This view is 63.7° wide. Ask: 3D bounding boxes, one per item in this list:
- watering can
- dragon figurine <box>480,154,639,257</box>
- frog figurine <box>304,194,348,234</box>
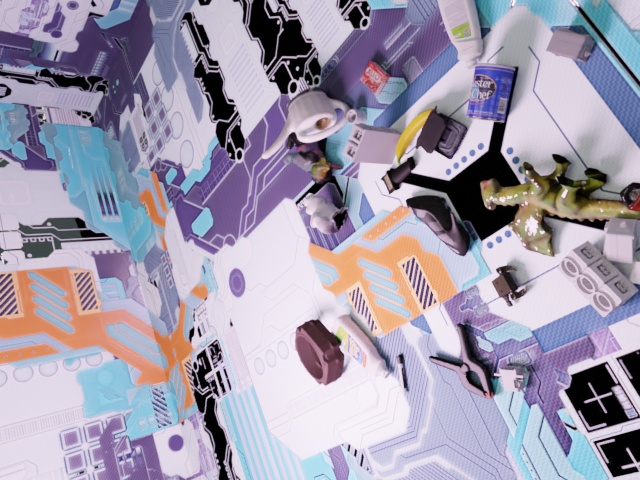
[{"bbox_3d":[-0.065,-0.420,1.821,0.347,0.229,0.102,-22,-38,3],"label":"watering can"},{"bbox_3d":[0.582,-0.064,1.265,0.414,0.237,0.124,34,45,25],"label":"dragon figurine"},{"bbox_3d":[0.006,-0.092,1.819,0.160,0.120,0.140,19,46,25],"label":"frog figurine"}]
